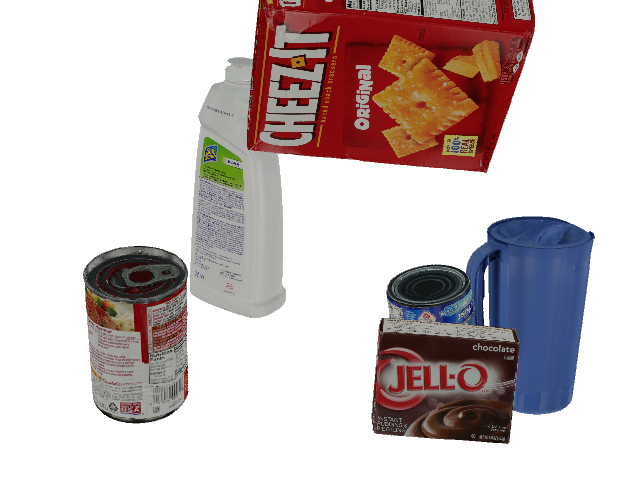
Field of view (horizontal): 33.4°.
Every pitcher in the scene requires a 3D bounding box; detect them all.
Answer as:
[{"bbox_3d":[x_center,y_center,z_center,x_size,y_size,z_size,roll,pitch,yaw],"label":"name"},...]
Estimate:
[{"bbox_3d":[0.269,0.098,1.381,0.149,0.243,0.144,5,19,16],"label":"pitcher"}]

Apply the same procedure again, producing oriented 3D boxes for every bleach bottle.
[{"bbox_3d":[-0.078,-0.054,1.065,0.103,0.251,0.068,17,26,27],"label":"bleach bottle"}]

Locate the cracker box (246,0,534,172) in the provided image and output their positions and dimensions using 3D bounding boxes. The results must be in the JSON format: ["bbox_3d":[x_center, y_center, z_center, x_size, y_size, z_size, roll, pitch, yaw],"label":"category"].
[{"bbox_3d":[0.051,-0.139,0.878,0.213,0.072,0.164,4,-38,-5],"label":"cracker box"}]

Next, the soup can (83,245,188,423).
[{"bbox_3d":[-0.123,0.064,0.725,0.068,0.102,0.068,2,30,-2],"label":"soup can"}]

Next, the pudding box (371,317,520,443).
[{"bbox_3d":[0.100,0.113,0.862,0.113,0.090,0.039,3,19,2],"label":"pudding box"}]

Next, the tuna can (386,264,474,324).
[{"bbox_3d":[0.109,0.057,1.060,0.086,0.034,0.086,-8,25,4],"label":"tuna can"}]
